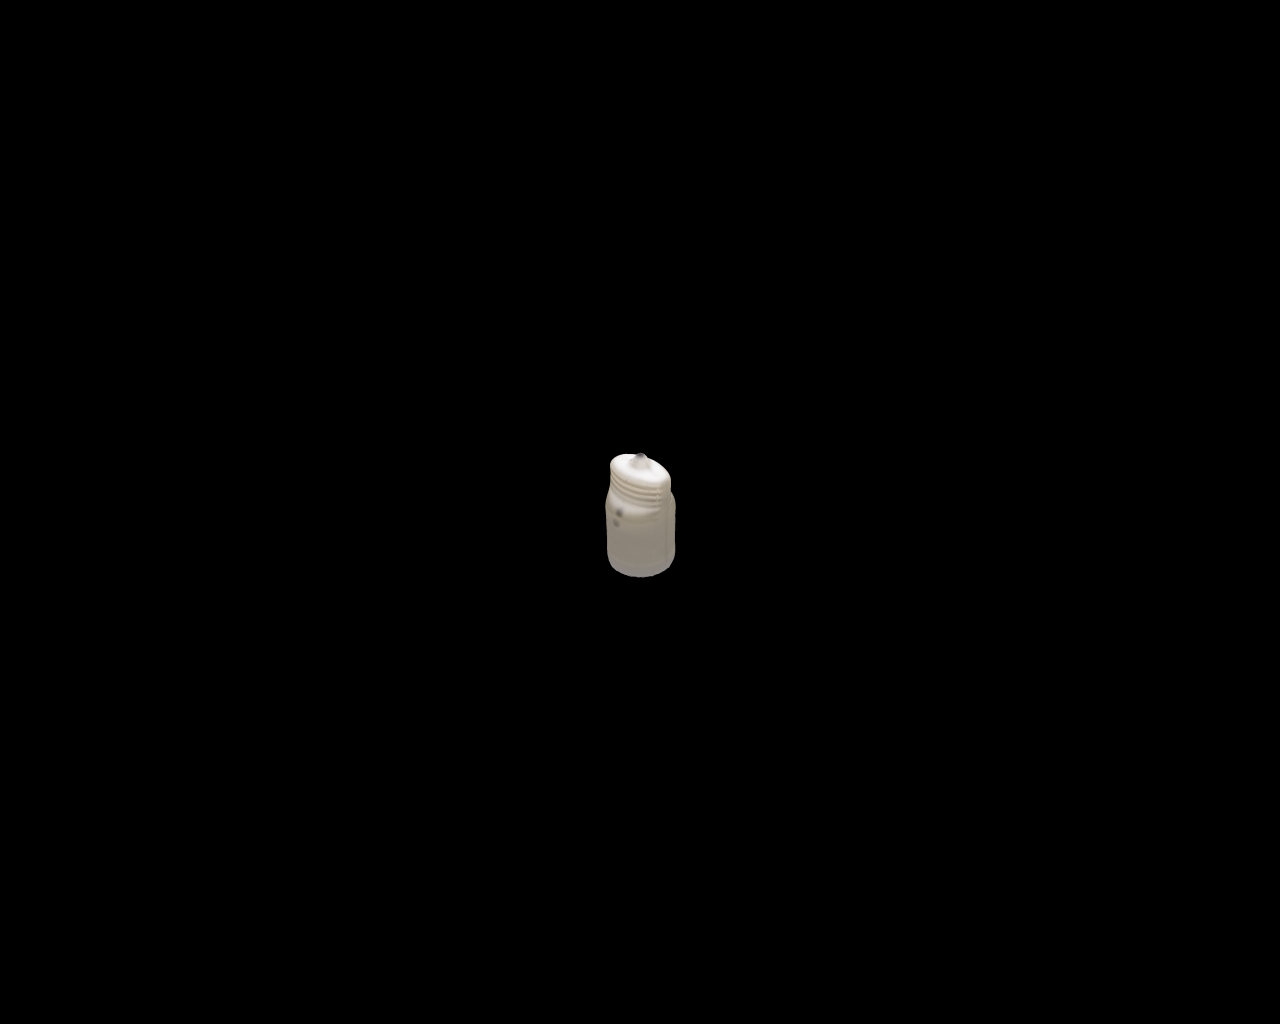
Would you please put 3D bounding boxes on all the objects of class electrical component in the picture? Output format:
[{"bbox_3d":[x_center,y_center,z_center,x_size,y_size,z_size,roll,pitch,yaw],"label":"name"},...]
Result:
[{"bbox_3d":[0.001,-0.003,0.650,0.043,0.080,0.043,0,36,0],"label":"electrical component"}]
